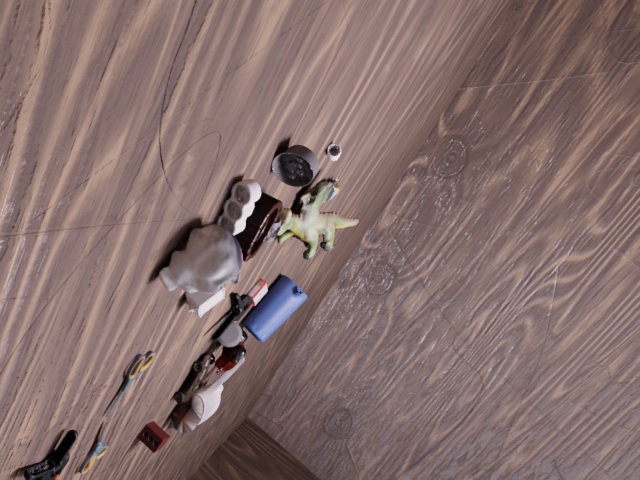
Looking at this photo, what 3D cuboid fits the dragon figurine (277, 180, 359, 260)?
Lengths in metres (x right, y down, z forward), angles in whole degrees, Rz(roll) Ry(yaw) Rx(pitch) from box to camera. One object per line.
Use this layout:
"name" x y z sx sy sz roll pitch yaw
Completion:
"dragon figurine" 0.005 -0.080 1.590 0.415 0.124 0.237 -26 147 -40

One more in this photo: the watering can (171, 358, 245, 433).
"watering can" -0.419 0.579 1.901 0.345 0.104 0.224 -55 168 9

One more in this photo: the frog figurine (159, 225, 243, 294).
"frog figurine" -0.242 0.043 1.040 0.160 0.137 0.122 -11 -175 -28
